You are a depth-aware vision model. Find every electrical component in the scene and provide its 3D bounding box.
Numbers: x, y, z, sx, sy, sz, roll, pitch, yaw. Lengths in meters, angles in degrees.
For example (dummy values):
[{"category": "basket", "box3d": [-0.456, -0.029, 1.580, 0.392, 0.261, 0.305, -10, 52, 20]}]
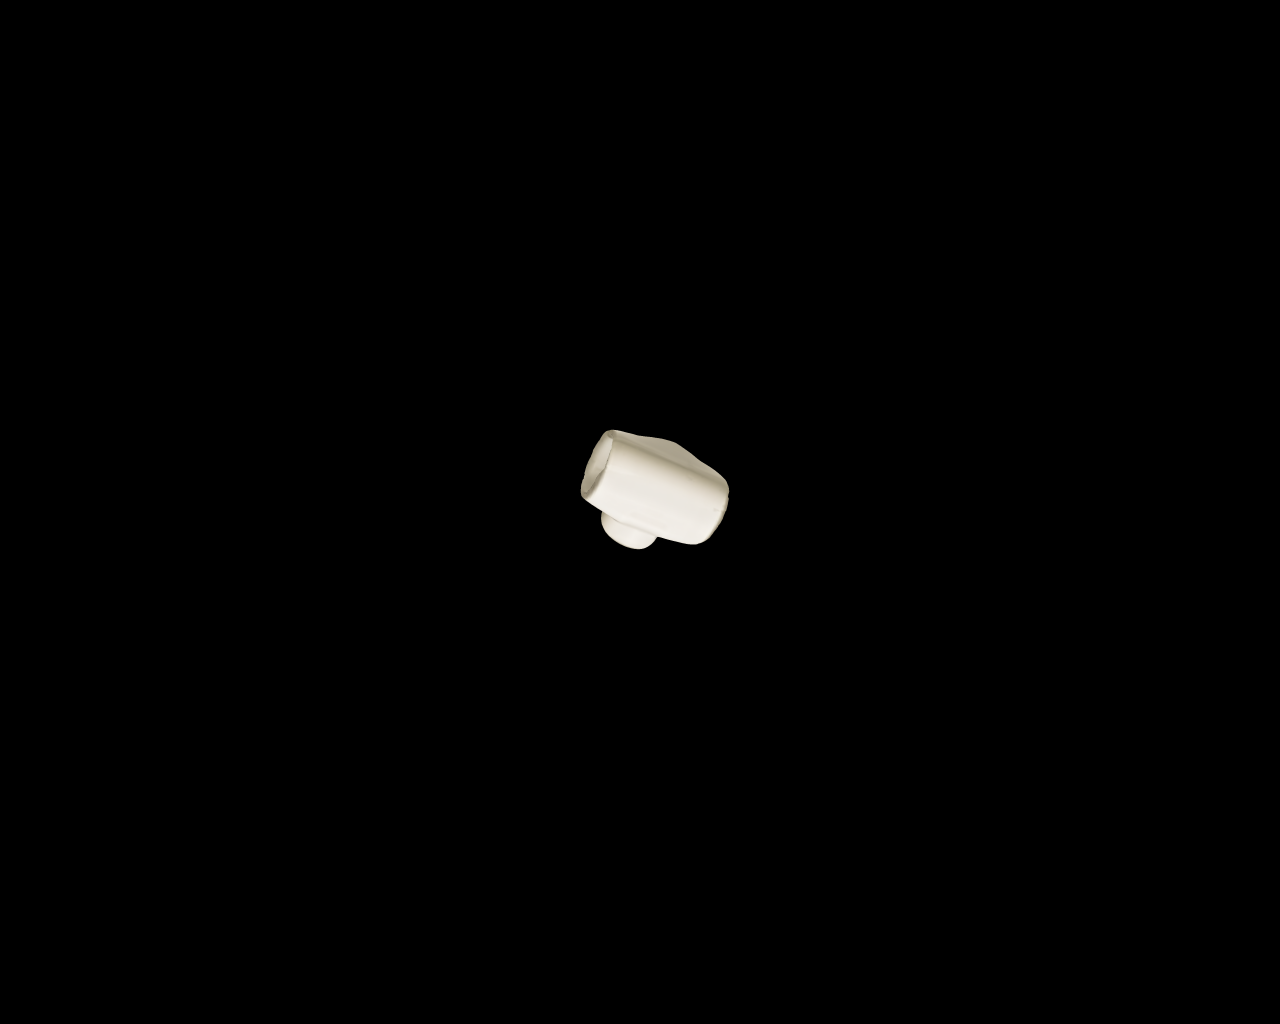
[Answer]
[{"category": "electrical component", "box3d": [0.001, -0.003, 0.650, 0.077, 0.079, 0.043, 22, 38, -18]}]
